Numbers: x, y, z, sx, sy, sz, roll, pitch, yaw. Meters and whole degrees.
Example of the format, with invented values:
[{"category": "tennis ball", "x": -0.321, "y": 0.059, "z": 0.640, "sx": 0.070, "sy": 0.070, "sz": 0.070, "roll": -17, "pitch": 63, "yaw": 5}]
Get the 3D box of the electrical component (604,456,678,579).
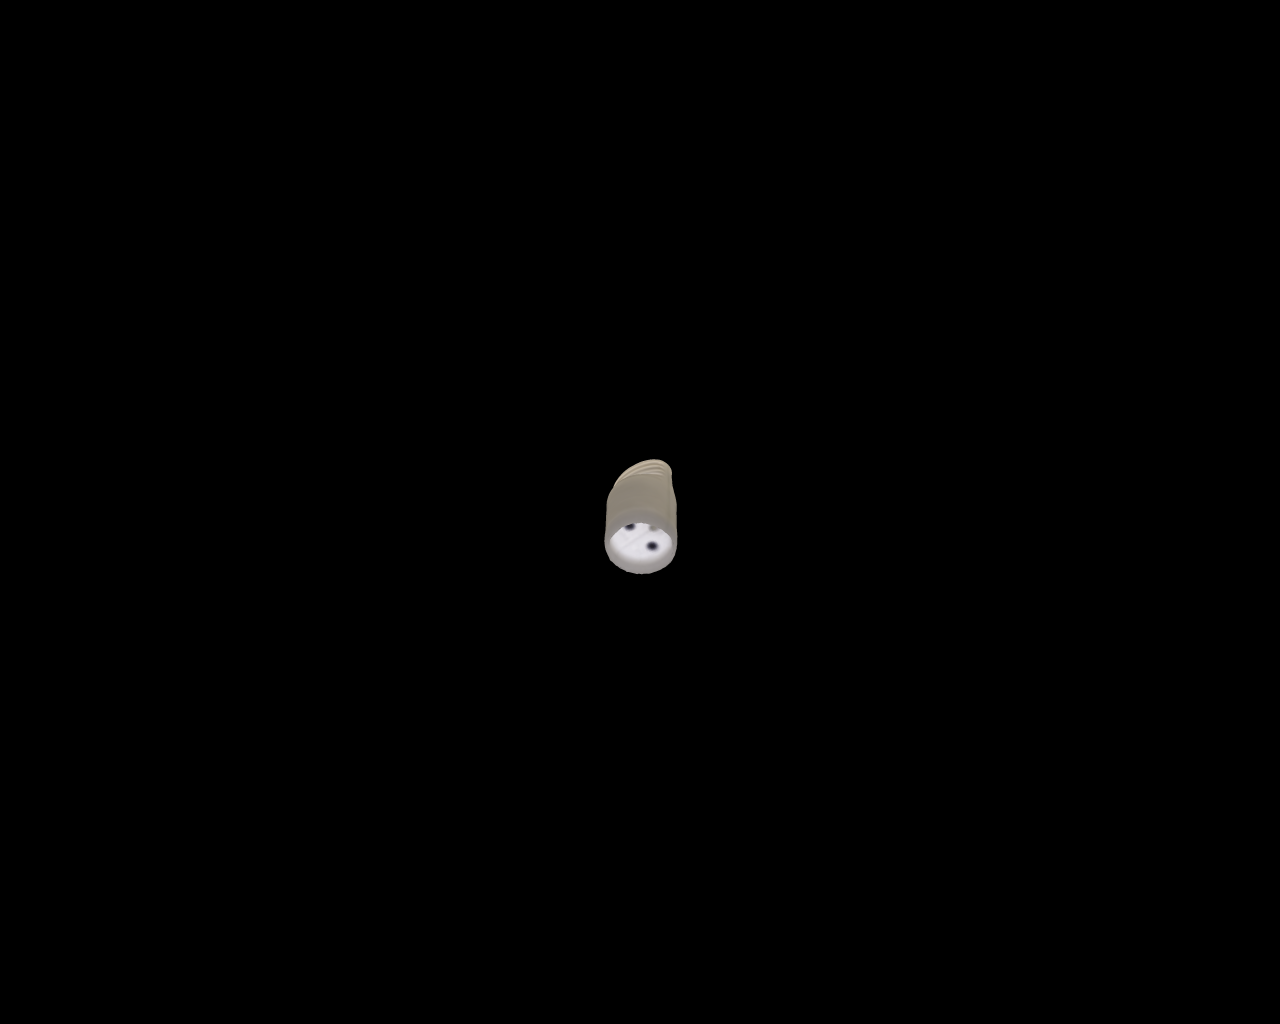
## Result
[{"category": "electrical component", "x": 0.001, "y": -0.003, "z": 0.650, "sx": 0.043, "sy": 0.043, "sz": 0.081, "roll": 0, "pitch": 38, "yaw": 0}]
